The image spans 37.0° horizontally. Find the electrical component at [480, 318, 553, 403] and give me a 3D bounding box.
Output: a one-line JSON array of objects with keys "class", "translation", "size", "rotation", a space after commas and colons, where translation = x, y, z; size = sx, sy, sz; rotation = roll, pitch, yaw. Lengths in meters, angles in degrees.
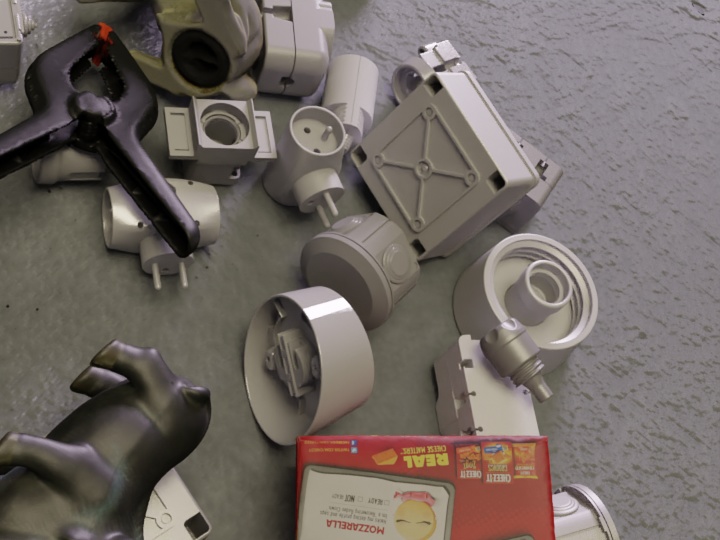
[{"class": "electrical component", "translation": [0.114, 0.066, 0.759], "size": [0.035, 0.035, 0.061], "rotation": [-31, 81, -31]}]

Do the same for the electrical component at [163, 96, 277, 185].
[{"class": "electrical component", "translation": [-0.107, -0.095, 0.807], "size": [0.081, 0.063, 0.042], "rotation": [0, 66, -21]}]

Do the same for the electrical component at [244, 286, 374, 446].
[{"class": "electrical component", "translation": [-0.038, 0.062, 0.735], "size": [0.064, 0.099, 0.099], "rotation": [-19, 72, -35]}]

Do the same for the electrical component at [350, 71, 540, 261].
[{"class": "electrical component", "translation": [0.064, -0.080, 0.835], "size": [0.056, 0.109, 0.108], "rotation": [-13, 67, -52]}]

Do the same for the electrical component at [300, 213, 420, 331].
[{"class": "electrical component", "translation": [0.000, 0.000, 0.791], "size": [0.080, 0.080, 0.051], "rotation": [45, 52, 5]}]

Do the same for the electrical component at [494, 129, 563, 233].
[{"class": "electrical component", "translation": [0.112, -0.079, 0.892], "size": [0.089, 0.050, 0.055], "rotation": [37, 56, 0]}]

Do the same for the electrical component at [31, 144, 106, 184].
[{"class": "electrical component", "translation": [-0.210, -0.082, 0.775], "size": [0.046, 0.040, 0.040], "rotation": [-1, 65, -28]}]

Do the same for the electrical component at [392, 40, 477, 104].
[{"class": "electrical component", "translation": [0.061, -0.162, 0.918], "size": [0.055, 0.048, 0.066], "rotation": [-27, 76, -38]}]

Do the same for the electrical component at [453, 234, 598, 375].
[{"class": "electrical component", "translation": [0.134, 0.023, 0.842], "size": [0.108, 0.060, 0.108], "rotation": [9, 61, -17]}]

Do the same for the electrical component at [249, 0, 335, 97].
[{"class": "electrical component", "translation": [-0.057, -0.192, 0.882], "size": [0.059, 0.053, 0.095], "rotation": [3, 63, -20]}]

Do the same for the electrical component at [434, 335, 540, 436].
[{"class": "electrical component", "translation": [0.090, 0.099, 0.788], "size": [0.050, 0.055, 0.089], "rotation": [1, 64, -21]}]

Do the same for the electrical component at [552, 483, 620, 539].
[{"class": "electrical component", "translation": [0.143, 0.193, 0.747], "size": [0.051, 0.080, 0.080], "rotation": [-10, 68, -20]}]

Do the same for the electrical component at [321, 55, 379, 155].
[{"class": "electrical component", "translation": [-0.010, -0.130, 0.875], "size": [0.043, 0.043, 0.081], "rotation": [15, 60, -14]}]

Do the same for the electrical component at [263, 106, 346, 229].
[{"class": "electrical component", "translation": [-0.036, -0.070, 0.814], "size": [0.044, 0.077, 0.079], "rotation": [-16, 71, -28]}]

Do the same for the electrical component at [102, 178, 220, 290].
[{"class": "electrical component", "translation": [-0.140, -0.022, 0.768], "size": [0.077, 0.043, 0.079], "rotation": [-3, 66, -23]}]

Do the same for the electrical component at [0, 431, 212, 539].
[{"class": "electrical component", "translation": [-0.166, 0.150, 0.661], "size": [0.109, 0.056, 0.108], "rotation": [-30, 78, -31]}]

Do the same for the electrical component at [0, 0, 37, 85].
[{"class": "electrical component", "translation": [-0.284, -0.171, 0.778], "size": [0.096, 0.061, 0.061], "rotation": [-5, 66, -24]}]
